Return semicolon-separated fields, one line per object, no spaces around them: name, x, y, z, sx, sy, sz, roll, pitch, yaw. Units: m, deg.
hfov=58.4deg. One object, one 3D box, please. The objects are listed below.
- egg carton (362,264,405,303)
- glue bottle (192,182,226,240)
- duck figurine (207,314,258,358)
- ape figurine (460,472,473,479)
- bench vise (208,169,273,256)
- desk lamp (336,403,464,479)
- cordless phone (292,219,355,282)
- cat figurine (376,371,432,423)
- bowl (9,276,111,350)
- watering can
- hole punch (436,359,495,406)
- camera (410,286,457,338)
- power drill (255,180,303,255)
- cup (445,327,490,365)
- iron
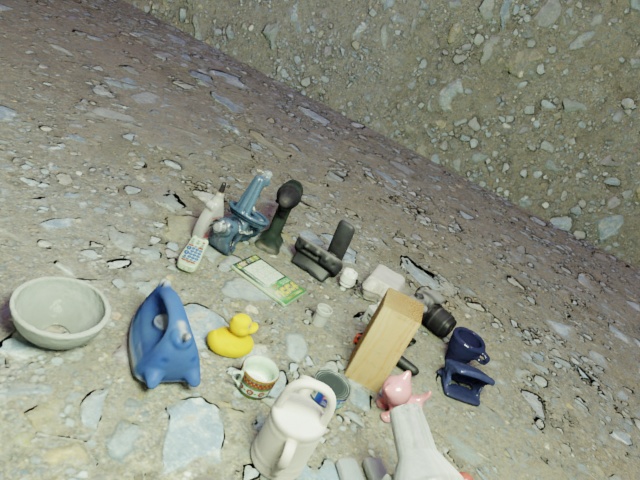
egg carton;0.180;0.130;1.623;0.107;0.069;0.150;30;27;9
glue bottle;-0.274;-0.075;1.479;0.037;0.173;0.078;35;28;19
duck figurine;-0.176;0.190;1.183;0.105;0.086;0.077;8;31;-31
ape figurine;0.251;0.462;1.056;0.076;0.092;0.078;30;27;10
bench vise;-0.189;-0.071;1.494;0.121;0.219;0.207;25;26;-1
desk lamp;0.131;0.390;0.946;0.118;0.213;0.202;11;30;-27
cordless phone;0.014;0.006;1.573;0.147;0.185;0.094;30;27;9
cat figurine;0.176;0.328;1.204;0.128;0.117;0.067;16;28;-19
bowl;-0.467;0.142;1.025;0.168;0.074;0.167;20;27;-11
watering can;-0.041;0.303;0.973;0.101;0.194;0.172;14;29;-22
hole punch;0.353;0.330;1.388;0.109;0.091;0.101;21;27;-10
camera;0.301;0.200;1.567;0.136;0.101;0.144;40;30;27
power drill;-0.106;-0.069;1.578;0.075;0.208;0.229;24;26;-4
cup;0.372;0.294;1.466;0.092;0.095;0.117;-4;39;-45
iron;-0.292;0.155;1.083;0.119;0.141;0.257;7;32;-33
